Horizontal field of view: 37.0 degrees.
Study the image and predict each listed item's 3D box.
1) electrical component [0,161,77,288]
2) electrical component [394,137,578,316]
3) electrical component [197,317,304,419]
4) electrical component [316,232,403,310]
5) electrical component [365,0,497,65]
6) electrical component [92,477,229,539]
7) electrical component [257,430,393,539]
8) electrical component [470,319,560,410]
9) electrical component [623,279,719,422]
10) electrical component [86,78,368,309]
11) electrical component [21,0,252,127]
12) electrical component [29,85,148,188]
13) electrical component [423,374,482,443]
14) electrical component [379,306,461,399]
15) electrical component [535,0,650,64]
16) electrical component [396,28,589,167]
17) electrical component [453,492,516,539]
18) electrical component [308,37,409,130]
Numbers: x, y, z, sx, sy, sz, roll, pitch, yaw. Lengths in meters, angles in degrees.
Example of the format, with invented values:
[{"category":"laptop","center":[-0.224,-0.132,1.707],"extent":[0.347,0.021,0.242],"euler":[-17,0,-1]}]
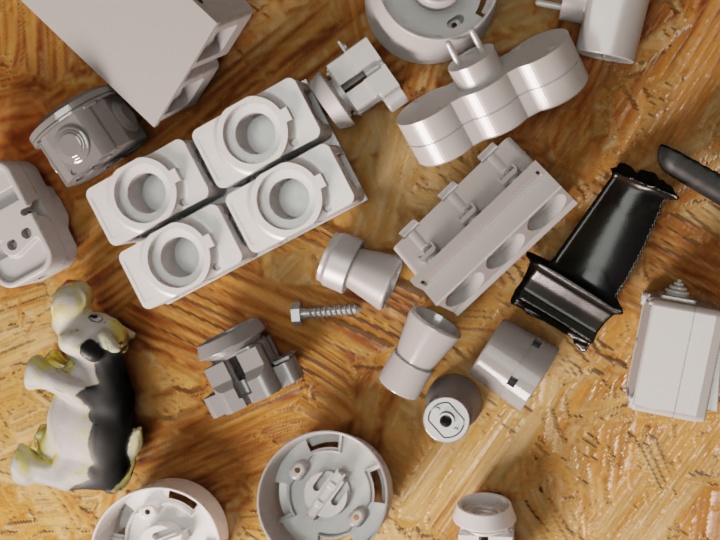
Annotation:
[{"category":"electrical component","center":[-0.272,-0.038,0.860],"extent":[0.054,0.059,0.095],"euler":[-27,90,12]},{"category":"electrical component","center":[0.089,-0.033,0.791],"extent":[0.121,0.079,0.063],"euler":[-44,63,11]},{"category":"electrical component","center":[-0.092,0.073,0.841],"extent":[0.078,0.058,0.057],"euler":[-25,94,12]},{"category":"electrical component","center":[0.000,0.000,0.823],"extent":[0.055,0.045,0.045],"euler":[23,99,7]},{"category":"electrical component","center":[0.054,-0.207,0.796],"extent":[0.099,0.064,0.099],"euler":[0,88,-2]},{"category":"electrical component","center":[-0.157,0.218,0.863],"extent":[0.099,0.064,0.099],"euler":[1,96,10]},{"category":"electrical component","center":[-0.024,0.173,0.831],"extent":[0.099,0.064,0.099],"euler":[-2,83,13]},{"category":"electrical component","center":[0.115,0.069,0.806],"extent":[0.047,0.055,0.055],"euler":[33,100,9]},{"category":"electrical component","center":[0.232,0.055,0.779],"extent":[0.061,0.062,0.096],"euler":[10,97,9]},{"category":"electrical component","center":[-0.104,-0.058,0.828],"extent":[0.186,0.060,0.105],"euler":[-27,90,11]},{"category":"electrical component","center":[-0.181,-0.215,0.807],"extent":[0.186,0.060,0.105],"euler":[44,126,3]},{"category":"electrical component","center":[-0.210,-0.104,0.833],"extent":[0.080,0.080,0.051],"euler":[-33,94,11]},{"category":"electrical component","center":[0.068,0.106,0.811],"extent":[0.044,0.065,0.044],"euler":[1,96,10]},{"category":"electrical component","center":[0.043,0.066,0.825],"extent":[0.044,0.044,0.065],"euler":[30,105,6]},{"category":"electrical component","center":[0.168,-0.195,0.775],"extent":[0.079,0.043,0.077],"euler":[14,98,9]},{"category":"electrical component","center":[0.088,-0.138,0.778],"extent":[0.138,0.052,0.073],"euler":[-27,115,12]},{"category":"electrical component","center":[0.096,0.205,0.827],"extent":[0.066,0.048,0.055],"euler":[0,103,10]},{"category":"electrical component","center":[-0.005,-0.138,0.811],"extent":[0.055,0.048,0.066],"euler":[-35,89,4]}]
